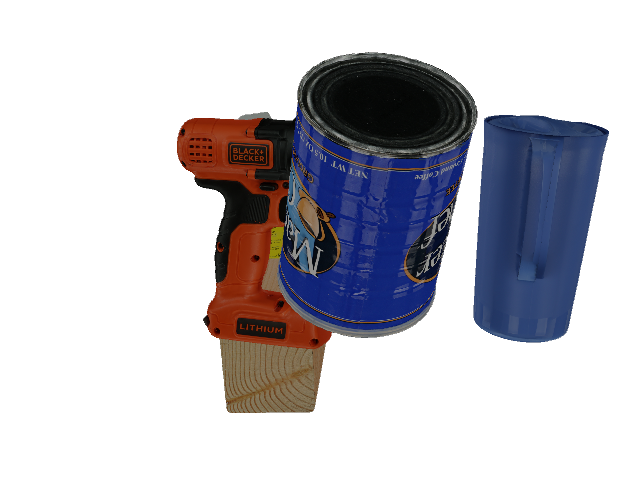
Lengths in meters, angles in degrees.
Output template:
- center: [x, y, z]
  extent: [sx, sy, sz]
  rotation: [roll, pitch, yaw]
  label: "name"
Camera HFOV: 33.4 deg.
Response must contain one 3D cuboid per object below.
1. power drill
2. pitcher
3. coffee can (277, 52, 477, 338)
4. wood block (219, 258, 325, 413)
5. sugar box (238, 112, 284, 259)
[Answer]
- center: [-0.026, -0.008, 0.876]
  extent: [0.184, 0.188, 0.057]
  rotation: [5, 15, 15]
  label: "power drill"
- center: [0.233, -0.013, 1.175]
  extent: [0.149, 0.243, 0.145]
  rotation: [-6, 18, -34]
  label: "pitcher"
- center: [0.030, -0.026, 0.642]
  extent: [0.102, 0.140, 0.103]
  rotation: [4, 41, -4]
  label: "coffee can"
- center: [-0.043, 0.095, 1.134]
  extent: [0.091, 0.090, 0.206]
  rotation: [-1, 20, 5]
  label: "wood block"
- center: [-0.071, -0.059, 1.307]
  extent: [0.048, 0.176, 0.093]
  rotation: [-9, 25, -6]
  label: "sugar box"
